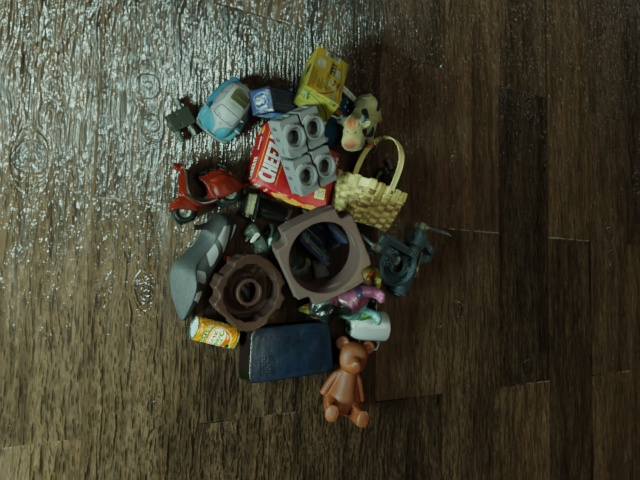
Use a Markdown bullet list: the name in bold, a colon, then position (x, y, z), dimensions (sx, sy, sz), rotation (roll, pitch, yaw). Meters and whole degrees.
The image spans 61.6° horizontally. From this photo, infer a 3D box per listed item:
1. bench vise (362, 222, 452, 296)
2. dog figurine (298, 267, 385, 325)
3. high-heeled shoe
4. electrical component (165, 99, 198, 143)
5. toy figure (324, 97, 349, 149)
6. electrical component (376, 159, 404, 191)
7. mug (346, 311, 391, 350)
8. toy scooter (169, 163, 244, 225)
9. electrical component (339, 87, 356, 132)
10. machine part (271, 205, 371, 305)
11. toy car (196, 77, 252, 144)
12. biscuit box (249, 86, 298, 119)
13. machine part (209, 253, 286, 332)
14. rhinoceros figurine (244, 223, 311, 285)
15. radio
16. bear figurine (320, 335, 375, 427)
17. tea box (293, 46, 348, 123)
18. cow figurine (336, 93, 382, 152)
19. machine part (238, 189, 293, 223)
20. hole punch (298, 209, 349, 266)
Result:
- **bench vise**: position (0.223, 0.035, 1.472), dimensions (0.240, 0.129, 0.223), rotation (28, 93, -46)
- **dog figurine**: position (0.052, 0.142, 1.386), dimensions (0.219, 0.192, 0.108), rotation (5, 124, -7)
- **high-heeled shoe**: position (-0.261, 0.058, 1.241), dimensions (0.145, 0.086, 0.248), rotation (-2, 107, -60)
- **electrical component**: position (-0.322, -0.275, 1.233), dimensions (0.063, 0.021, 0.094), rotation (-32, 104, -28)
- **toy figure**: position (0.029, -0.298, 1.355), dimensions (0.058, 0.064, 0.154), rotation (18, 66, 7)
- **electrical component**: position (0.200, -0.170, 1.527), dimensions (0.102, 0.045, 0.078), rotation (55, 35, -20)
- **mug**: position (0.123, 0.243, 1.443), dimensions (0.107, 0.081, 0.109), rotation (3, 101, -20)
- **toy scooter**: position (-0.269, -0.125, 1.228), dimensions (0.184, 0.075, 0.135), rotation (-24, 98, -25)
- **electrical component**: position (0.032, -0.352, 1.428), dimensions (0.115, 0.058, 0.134), rotation (40, 69, -21)
- **machine part**: position (0.002, 0.032, 1.264), dimensions (0.201, 0.087, 0.200), rotation (-26, 107, -9)
- **toy car**: position (-0.205, -0.311, 1.258), dimensions (0.109, 0.103, 0.161), rotation (41, 70, -23)
- **biscuit box**: position (-0.088, -0.327, 1.302), dimensions (0.202, 0.059, 0.062), rotation (-14, 96, -61)
- **machine part**: position (-0.167, 0.116, 1.233), dimensions (0.179, 0.056, 0.179), rotation (-6, 101, -31)
- **rhinoceros figurine**: position (-0.108, 0.029, 1.319), dimensions (0.112, 0.073, 0.190), rotation (-44, 112, -13)
- **radio**: position (-0.082, 0.268, 1.317), dimensions (0.229, 0.073, 0.131), rotation (0, 87, -32)
- **bear figurine**: position (0.079, 0.352, 1.365), dimensions (0.120, 0.132, 0.195), rotation (18, 93, -13)
- **tea box**: position (0.005, -0.383, 1.316), dimensions (0.098, 0.068, 0.170), rotation (28, 51, -17)
- **cow figurine**: position (0.102, -0.294, 1.350), dimensions (0.127, 0.086, 0.195), rotation (75, 29, -47)
- **machine part**: position (-0.134, -0.075, 1.326), dimensions (0.139, 0.039, 0.084), rotation (14, 72, -28)
- **hole punch**: position (-0.003, -0.004, 1.356), dimensions (0.142, 0.116, 0.092), rotation (41, 82, -18)
